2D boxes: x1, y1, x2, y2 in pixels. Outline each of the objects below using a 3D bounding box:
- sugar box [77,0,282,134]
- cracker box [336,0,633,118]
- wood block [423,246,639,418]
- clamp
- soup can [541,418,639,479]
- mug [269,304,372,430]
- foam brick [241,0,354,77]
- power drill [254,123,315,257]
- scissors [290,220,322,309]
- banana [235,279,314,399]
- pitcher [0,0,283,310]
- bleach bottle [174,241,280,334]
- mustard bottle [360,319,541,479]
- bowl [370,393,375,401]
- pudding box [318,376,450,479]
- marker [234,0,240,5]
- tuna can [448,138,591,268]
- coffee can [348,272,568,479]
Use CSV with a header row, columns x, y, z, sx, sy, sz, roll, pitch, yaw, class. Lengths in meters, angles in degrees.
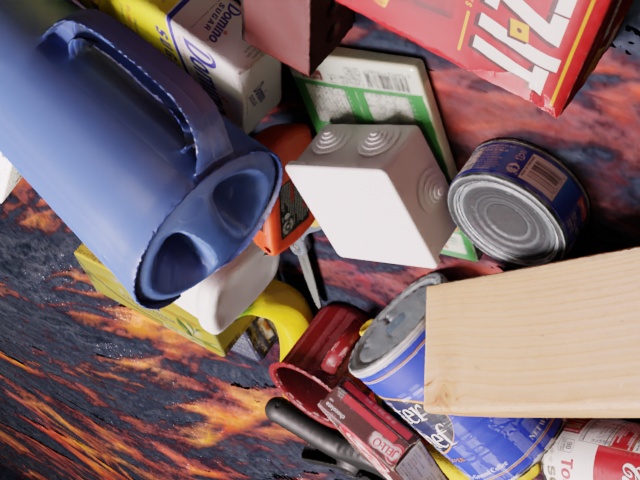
x,y,z,sx,sy,sz,roll,pitch,yaw,class
-0.104,-0.152,0.718,0.176,0.048,0.093,41,165,12,sugar box
0.049,-0.170,0.491,0.214,0.072,0.164,31,153,14,cracker box
0.161,0.065,0.666,0.090,0.091,0.206,8,167,-28,wood block
0.032,0.210,1.025,0.172,0.039,0.120,24,163,24,clamp
0.228,0.171,0.807,0.102,0.068,0.068,3,137,51,soup can
0.016,0.107,0.958,0.093,0.081,0.117,33,154,11,mug
-0.012,-0.148,0.628,0.051,0.053,0.078,31,154,16,foam brick
-0.092,-0.079,0.815,0.188,0.057,0.184,26,140,30,power drill
-0.006,0.001,0.893,0.096,0.016,0.201,15,145,42,scissors
-0.035,0.088,1.013,0.037,0.069,0.197,51,173,35,banana
-0.150,-0.083,0.726,0.243,0.149,0.144,41,-167,18,pitcher
-0.162,-0.018,0.941,0.251,0.102,0.068,28,141,22,bleach bottle
0.103,0.140,0.922,0.191,0.058,0.096,47,134,-14,mustard bottle
0.084,0.189,1.033,0.162,0.055,0.162,30,153,17,bowl
0.055,0.171,0.889,0.090,0.039,0.113,38,170,36,pudding box
-0.065,-0.186,0.673,0.020,0.020,0.121,9,141,45,marker
0.124,-0.021,0.674,0.086,0.033,0.086,29,151,18,tuna can
0.107,0.109,0.822,0.140,0.102,0.103,43,153,-9,coffee can
